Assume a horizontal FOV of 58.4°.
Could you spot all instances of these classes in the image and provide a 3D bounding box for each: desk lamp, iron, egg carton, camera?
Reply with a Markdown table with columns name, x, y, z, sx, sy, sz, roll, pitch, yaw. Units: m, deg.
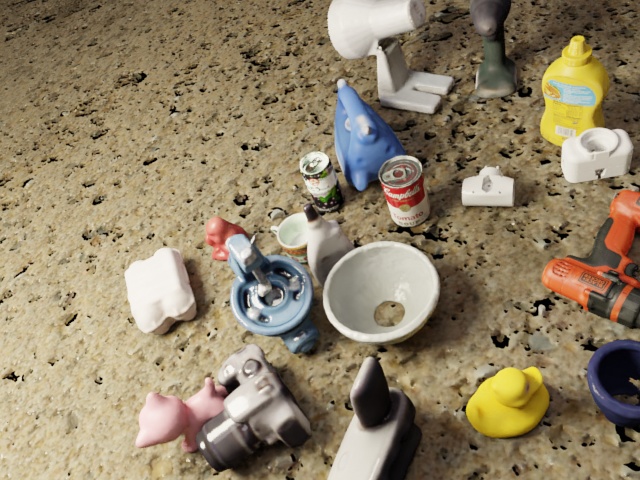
| name | x | y | z | sx | sy | sz | roll | pitch | yaw |
| --- | --- | --- | --- | --- | --- | --- | --- | --- | --- |
| desk lamp | 0.134 | -0.364 | 1.078 | 0.202 | 0.214 | 0.118 | 18 | 61 | 31 |
| iron | 0.067 | -0.214 | 1.032 | 0.118 | 0.142 | 0.258 | -22 | 49 | 3 |
| egg carton | -0.269 | 0.084 | 0.967 | 0.107 | 0.070 | 0.150 | -28 | 49 | -2 |
| camera | -0.105 | 0.230 | 0.770 | 0.137 | 0.101 | 0.142 | -35 | 50 | -9 |

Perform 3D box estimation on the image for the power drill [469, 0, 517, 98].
| name | x | y | z | sx | sy | sz | roll | pitch | yaw |
| --- | --- | --- | --- | --- | --- | --- | --- | --- | --- |
| power drill | 0.308 | -0.364 | 1.017 | 0.075 | 0.209 | 0.229 | -2 | 53 | 19 |

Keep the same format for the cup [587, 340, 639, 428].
| name | x | y | z | sx | sy | sz | roll | pitch | yaw |
| --- | --- | --- | --- | --- | --- | --- | --- | --- | --- |
| cup | 0.363 | 0.171 | 0.648 | 0.117 | 0.095 | 0.091 | -11 | 50 | 12 |

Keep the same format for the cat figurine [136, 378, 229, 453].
| name | x | y | z | sx | sy | sz | roll | pitch | yaw |
| --- | --- | --- | --- | --- | --- | --- | --- | --- | --- |
| cat figurine | -0.189 | 0.236 | 0.785 | 0.128 | 0.118 | 0.067 | -35 | 49 | -8 |

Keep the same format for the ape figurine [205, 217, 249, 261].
| name | x | y | z | sx | sy | sz | roll | pitch | yaw |
| --- | --- | --- | --- | --- | --- | --- | --- | --- | --- |
| ape figurine | -0.167 | -0.006 | 0.986 | 0.076 | 0.092 | 0.077 | -32 | 49 | -6 |

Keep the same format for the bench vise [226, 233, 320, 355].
| name | x | y | z | sx | sy | sz | roll | pitch | yaw |
| --- | --- | --- | --- | --- | --- | --- | --- | --- | --- |
| bench vise | -0.101 | 0.054 | 0.829 | 0.206 | 0.220 | 0.122 | 26 | 66 | 34 |

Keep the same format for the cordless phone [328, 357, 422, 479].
| name | x | y | z | sx | sy | sz | roll | pitch | yaw |
| --- | --- | --- | --- | --- | --- | --- | --- | --- | --- |
| cordless phone | 0.048 | 0.223 | 0.663 | 0.093 | 0.185 | 0.148 | 10 | 57 | 27 |

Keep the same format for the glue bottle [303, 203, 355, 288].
| name | x | y | z | sx | sy | sz | roll | pitch | yaw |
| --- | --- | --- | --- | --- | --- | --- | --- | --- | --- |
| glue bottle | 0.008 | 0.003 | 0.860 | 0.078 | 0.173 | 0.037 | -26 | 49 | -1 |

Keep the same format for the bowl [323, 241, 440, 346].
| name | x | y | z | sx | sy | sz | roll | pitch | yaw |
| --- | --- | --- | --- | --- | --- | --- | --- | --- | --- |
| bowl | 0.092 | 0.088 | 0.827 | 0.167 | 0.075 | 0.167 | -10 | 50 | 13 |

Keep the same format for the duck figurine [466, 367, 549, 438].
| name | x | y | z | sx | sy | sz | roll | pitch | yaw |
| --- | --- | --- | --- | --- | --- | --- | --- | --- | --- |
| duck figurine | 0.225 | 0.188 | 0.691 | 0.104 | 0.086 | 0.077 | -25 | 49 | 0 |
